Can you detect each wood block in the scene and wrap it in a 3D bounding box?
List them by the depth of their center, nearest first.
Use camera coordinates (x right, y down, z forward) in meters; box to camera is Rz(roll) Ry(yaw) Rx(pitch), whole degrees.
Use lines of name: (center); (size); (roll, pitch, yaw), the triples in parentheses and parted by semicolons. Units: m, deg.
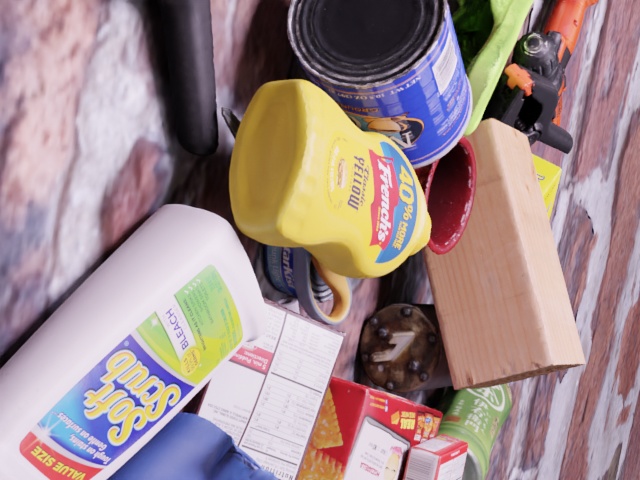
wood block: (0.145, 0.015, 0.898); (0.090, 0.091, 0.206); (11, 65, -60)

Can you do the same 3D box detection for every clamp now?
clamp: (-0.068, -0.171, 0.605); (0.164, 0.036, 0.210); (-63, 151, -26)
clamp: (0.196, -0.107, 1.003); (0.120, 0.039, 0.171); (-34, 153, -18)

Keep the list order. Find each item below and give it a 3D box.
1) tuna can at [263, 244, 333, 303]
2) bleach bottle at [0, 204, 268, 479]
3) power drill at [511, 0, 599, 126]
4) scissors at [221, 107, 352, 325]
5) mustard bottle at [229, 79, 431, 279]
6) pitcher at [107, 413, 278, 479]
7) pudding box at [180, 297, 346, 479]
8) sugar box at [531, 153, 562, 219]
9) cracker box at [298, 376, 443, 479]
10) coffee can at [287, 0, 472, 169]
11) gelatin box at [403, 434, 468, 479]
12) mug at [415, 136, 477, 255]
tuna can: (-0.005, 0.001, 0.779); (0.086, 0.034, 0.086); (-29, 125, -52)
bleach bottle: (-0.129, 0.091, 0.577); (0.250, 0.068, 0.102); (-50, 138, -36)
power drill: (0.234, -0.211, 1.059); (0.184, 0.057, 0.187); (59, 52, -70)
scissors: (-0.008, -0.029, 0.716); (0.096, 0.016, 0.201); (-51, 136, -36)
mustard bottle: (0.020, -0.026, 0.690); (0.191, 0.058, 0.096); (26, 68, -54)
pitcher: (-0.124, 0.222, 0.585); (0.242, 0.145, 0.149); (-40, 122, -41)
pudding box: (-0.042, 0.098, 0.712); (0.090, 0.039, 0.113); (26, 79, -29)
sugar box: (0.186, 0.003, 1.040); (0.093, 0.048, 0.176); (-51, 156, -22)
cracker box: (0.014, 0.223, 0.859); (0.164, 0.072, 0.213); (28, 77, -60)
coffee can: (0.045, -0.119, 0.724); (0.140, 0.103, 0.103); (52, 56, -67)
gelatin box: (0.090, 0.210, 0.880); (0.073, 0.030, 0.089); (2, 100, -63)
mug: (0.061, -0.041, 0.827); (0.117, 0.082, 0.093); (-8, 108, -59)
